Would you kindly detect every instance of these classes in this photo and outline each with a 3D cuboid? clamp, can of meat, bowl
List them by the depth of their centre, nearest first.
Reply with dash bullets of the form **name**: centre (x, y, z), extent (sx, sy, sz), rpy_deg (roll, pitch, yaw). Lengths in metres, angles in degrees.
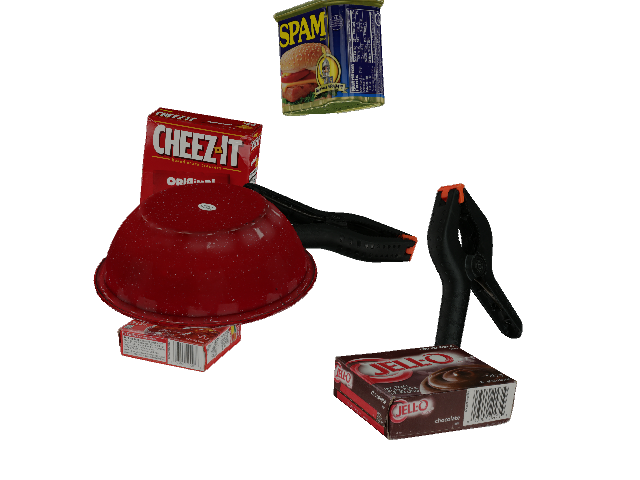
- **bowl**: centre (-0.082, 0.000, 0.765), extent (0.162, 0.055, 0.162), rpy_deg (0, 26, 0)
- **can of meat**: centre (0.007, -0.147, 0.864), extent (0.057, 0.084, 0.102), rpy_deg (-4, 2, -34)
- **clamp**: centre (0.135, 0.035, 1.027), extent (0.039, 0.171, 0.120), rpy_deg (-13, 9, 43)
- **clamp**: centre (0.009, -0.008, 1.208), extent (0.210, 0.036, 0.164), rpy_deg (15, 21, -7)

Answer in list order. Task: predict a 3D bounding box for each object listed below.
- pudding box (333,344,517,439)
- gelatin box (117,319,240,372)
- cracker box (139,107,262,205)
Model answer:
- **pudding box**: centre (0.078, 0.114, 0.820), extent (0.113, 0.039, 0.090), rpy_deg (-1, 15, -27)
- **gelatin box**: centre (-0.127, 0.085, 0.970), extent (0.089, 0.030, 0.073), rpy_deg (9, 20, 21)
- **cracker box**: centre (-0.184, -0.078, 1.606), extent (0.164, 0.214, 0.072), rpy_deg (10, 19, 6)
